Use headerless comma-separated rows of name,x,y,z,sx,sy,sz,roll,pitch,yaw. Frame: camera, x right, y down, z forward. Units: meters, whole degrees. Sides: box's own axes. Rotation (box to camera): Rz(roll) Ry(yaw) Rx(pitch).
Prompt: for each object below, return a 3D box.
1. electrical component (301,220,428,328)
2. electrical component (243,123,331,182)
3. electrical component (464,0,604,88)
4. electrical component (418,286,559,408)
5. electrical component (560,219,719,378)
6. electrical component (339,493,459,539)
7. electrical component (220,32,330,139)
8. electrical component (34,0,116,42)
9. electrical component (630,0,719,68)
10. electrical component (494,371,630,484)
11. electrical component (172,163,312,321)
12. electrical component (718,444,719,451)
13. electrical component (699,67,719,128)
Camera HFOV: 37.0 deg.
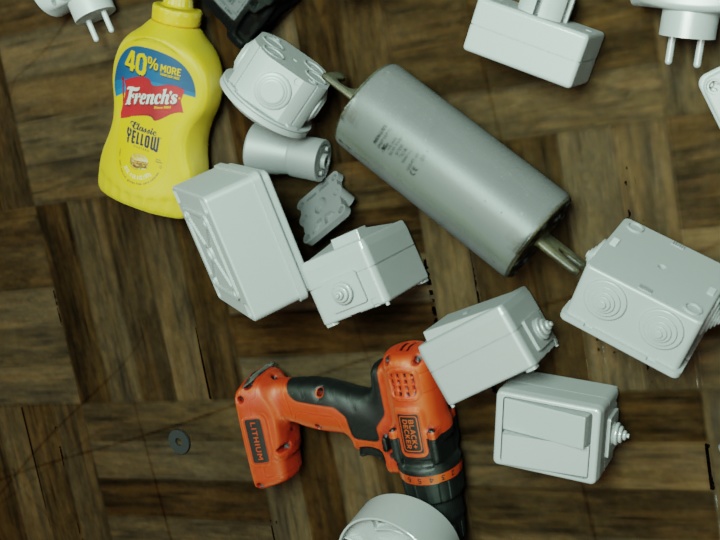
electrical component,0.000,0.000,0.835,0.062,0.096,0.061,-22,93,29
electrical component,-0.056,-0.094,0.872,0.065,0.044,0.044,13,109,19
electrical component,0.128,-0.178,0.751,0.083,0.047,0.075,25,113,19
electrical component,0.101,0.052,0.817,0.096,0.062,0.061,-30,89,30
electrical component,0.199,0.016,0.738,0.100,0.100,0.048,29,128,18
electrical component,0.031,0.229,0.851,0.099,0.064,0.099,12,123,20
electrical component,-0.064,-0.144,0.840,0.080,0.080,0.051,42,112,11
electrical component,-0.235,-0.236,0.922,0.077,0.044,0.079,-21,93,30
electrical component,0.218,-0.173,0.707,0.077,0.044,0.079,12,109,24
electrical component,0.153,0.119,0.810,0.096,0.061,0.061,8,107,25
electrical component,-0.096,-0.025,0.861,0.109,0.056,0.108,21,135,65
electrical component,0.281,0.114,0.758,0.061,0.035,0.035,-40,84,31
electrical component,0.291,-0.100,0.682,0.109,0.056,0.108,-26,91,30
